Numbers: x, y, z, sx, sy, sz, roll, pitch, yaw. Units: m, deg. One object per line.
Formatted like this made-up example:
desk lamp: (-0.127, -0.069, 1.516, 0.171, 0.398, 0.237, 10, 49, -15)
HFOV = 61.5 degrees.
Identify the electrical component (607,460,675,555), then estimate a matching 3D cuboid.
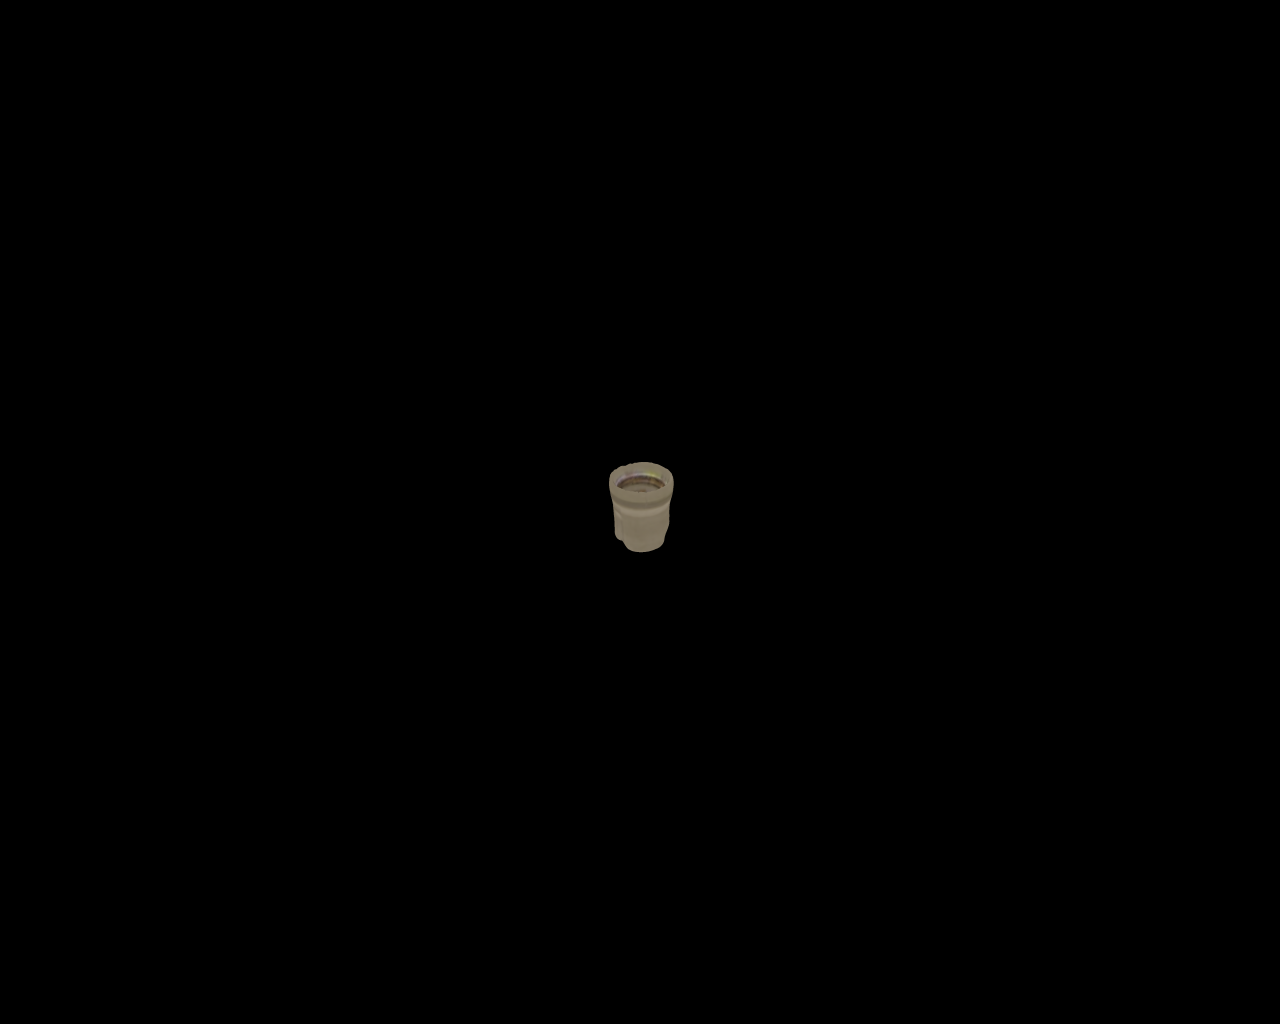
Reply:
electrical component: (0.001, -0.003, 0.650, 0.040, 0.046, 0.040, 0, 31, 0)
